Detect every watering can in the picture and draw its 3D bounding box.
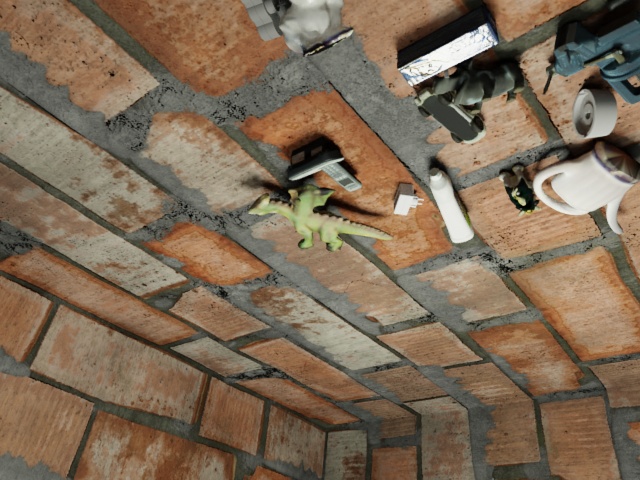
[{"bbox_3d":[0.716,-0.128,1.310,0.346,0.106,0.220,21,-39,-18],"label":"watering can"}]

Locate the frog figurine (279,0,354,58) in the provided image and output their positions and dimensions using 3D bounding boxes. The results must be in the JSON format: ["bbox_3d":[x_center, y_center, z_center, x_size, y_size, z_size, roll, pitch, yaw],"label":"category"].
[{"bbox_3d":[-0.021,-0.451,1.012,0.137,0.158,0.124,-25,11,9],"label":"frog figurine"}]

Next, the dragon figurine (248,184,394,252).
[{"bbox_3d":[0.004,-0.073,1.451,0.410,0.125,0.238,2,-26,7],"label":"dragon figurine"}]
